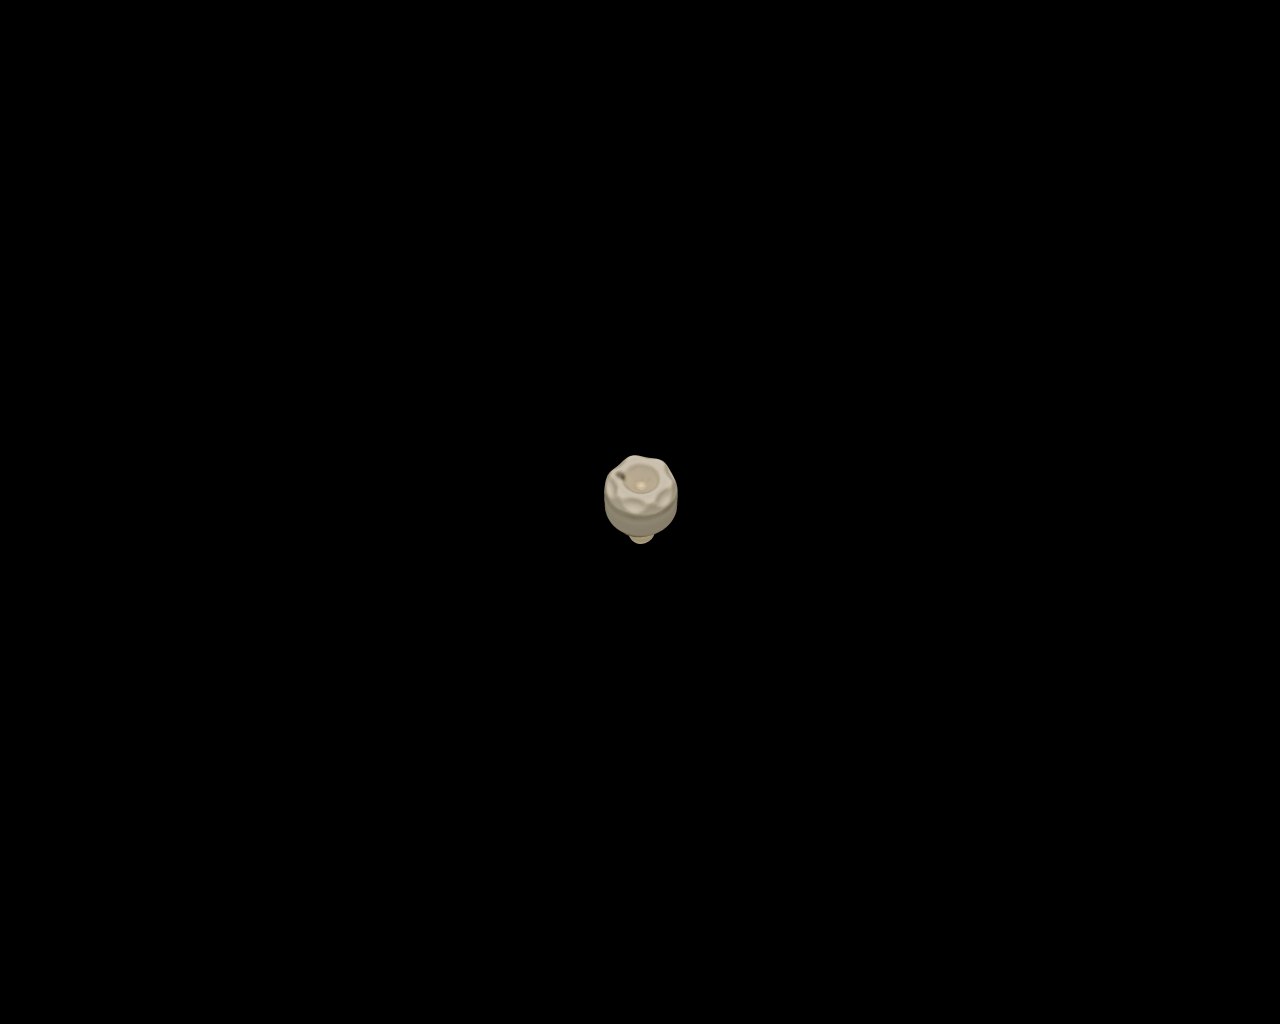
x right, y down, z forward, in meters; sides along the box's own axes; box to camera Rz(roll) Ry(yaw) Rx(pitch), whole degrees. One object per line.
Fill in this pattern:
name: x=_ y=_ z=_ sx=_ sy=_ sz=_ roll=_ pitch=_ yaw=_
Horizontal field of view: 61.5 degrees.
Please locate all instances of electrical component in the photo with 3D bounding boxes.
electrical component: x=0.001 y=-0.003 z=0.650 sx=0.043 sy=0.043 sz=0.062 roll=0 pitch=-36 yaw=0
